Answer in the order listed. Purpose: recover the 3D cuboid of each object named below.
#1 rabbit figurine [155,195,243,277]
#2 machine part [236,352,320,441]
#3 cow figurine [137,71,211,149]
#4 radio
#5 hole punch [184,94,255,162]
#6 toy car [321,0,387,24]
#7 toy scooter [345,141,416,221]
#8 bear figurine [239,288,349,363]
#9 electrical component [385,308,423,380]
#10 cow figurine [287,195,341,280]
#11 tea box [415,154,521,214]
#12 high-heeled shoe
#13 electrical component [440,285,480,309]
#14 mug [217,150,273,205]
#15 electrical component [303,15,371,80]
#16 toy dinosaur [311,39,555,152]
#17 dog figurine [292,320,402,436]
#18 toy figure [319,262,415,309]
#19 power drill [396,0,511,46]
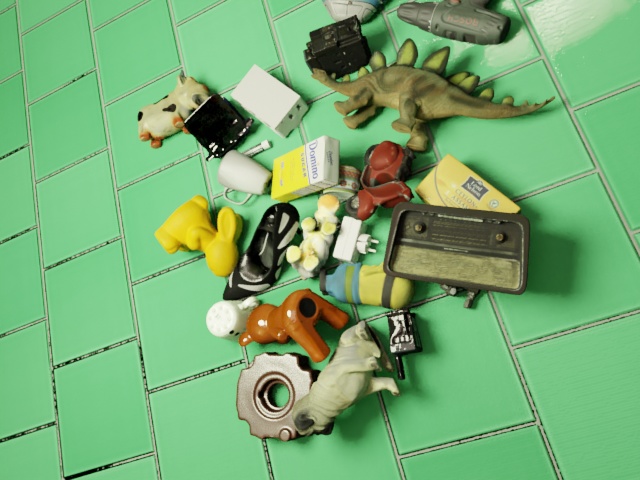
[{"bbox_3d":[-0.236,-0.002,1.154,0.162,0.122,0.173,-43,80,-4],"label":"rabbit figurine"},{"bbox_3d":[-0.080,0.298,1.035,0.180,0.056,0.179,-5,74,20],"label":"machine part"},{"bbox_3d":[-0.345,-0.312,1.275,0.195,0.085,0.127,-21,76,16],"label":"cow figurine"},{"bbox_3d":[0.229,0.012,0.901,0.230,0.073,0.131,8,87,14],"label":"radio"},{"bbox_3d":[-0.229,-0.258,1.222,0.142,0.092,0.115,-41,100,5],"label":"hole punch"},{"bbox_3d":[0.068,-0.519,1.166,0.162,0.109,0.102,14,105,12],"label":"toy car"},{"bbox_3d":[0.132,-0.115,1.016,0.135,0.075,0.184,1,58,47],"label":"toy scooter"},{"bbox_3d":[-0.060,0.168,1.024,0.132,0.120,0.196,43,139,-10],"label":"bear figurine"},{"bbox_3d":[0.153,0.187,0.963,0.048,0.074,0.119,-15,68,17],"label":"electrical component"},{"bbox_3d":[0.000,-0.003,1.067,0.068,0.098,0.167,21,69,17],"label":"cow figurine"},{"bbox_3d":[0.270,-0.066,0.986,0.170,0.068,0.098,43,95,25],"label":"tea box"},{"bbox_3d":[-0.129,0.029,1.071,0.249,0.145,0.086,-46,65,3],"label":"high-heeled shoe"},{"bbox_3d":[0.258,0.063,0.970,0.078,0.045,0.102,28,88,25],"label":"electrical component"},{"bbox_3d":[-0.160,-0.127,1.160,0.107,0.080,0.109,22,92,16],"label":"mug"},{"bbox_3d":[0.035,-0.396,1.132,0.134,0.114,0.058,-17,68,16],"label":"electrical component"},{"bbox_3d":[0.196,-0.283,1.051,0.472,0.105,0.198,23,82,19],"label":"toy dinosaur"},{"bbox_3d":[0.028,0.244,0.965,0.191,0.172,0.121,-30,109,11],"label":"dog figurine"},{"bbox_3d":[0.088,0.086,1.011,0.180,0.082,0.089,-4,89,15],"label":"toy figure"},{"bbox_3d":[0.295,-0.500,1.079,0.232,0.086,0.207,32,86,23],"label":"power drill"}]
